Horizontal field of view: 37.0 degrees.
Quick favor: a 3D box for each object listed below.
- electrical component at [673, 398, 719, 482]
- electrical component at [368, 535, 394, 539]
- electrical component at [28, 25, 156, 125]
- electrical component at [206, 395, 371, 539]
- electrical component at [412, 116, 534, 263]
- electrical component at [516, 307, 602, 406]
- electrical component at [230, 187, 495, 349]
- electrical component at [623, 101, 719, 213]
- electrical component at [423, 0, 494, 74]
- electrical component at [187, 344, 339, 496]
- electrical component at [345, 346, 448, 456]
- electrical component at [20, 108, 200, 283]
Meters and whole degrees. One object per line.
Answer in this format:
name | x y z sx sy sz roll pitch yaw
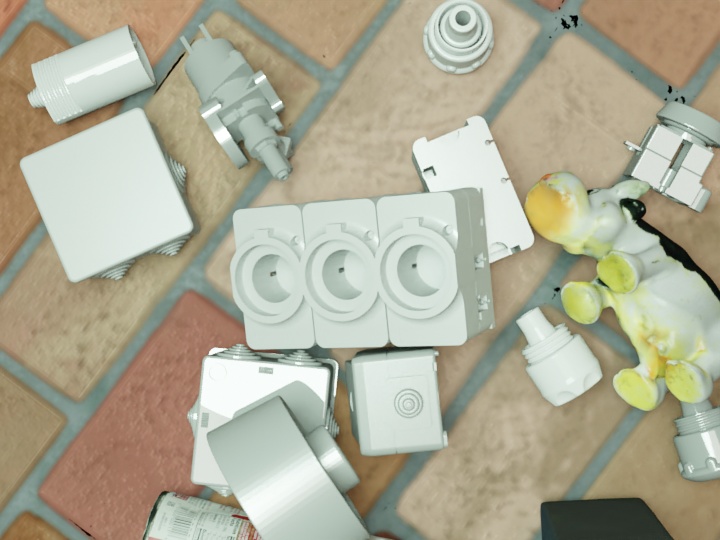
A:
electrical component | 0.226 0.105 0.704 0.048 0.048 0.062 -17 81 1
electrical component | 0.038 0.209 0.675 0.109 0.108 0.056 11 86 2
electrical component | -0.183 -0.129 0.721 0.081 0.043 0.043 -22 88 1
electrical component | -0.035 0.124 0.631 0.060 0.108 0.108 -33 88 -5
electrical component | 0.072 -0.048 0.705 0.050 0.056 0.089 -23 88 1
electrical component | 0.127 0.054 0.708 0.043 0.043 0.062 -34 87 1
electrical component | 0.000 0.000 0.671 0.150 0.062 0.089 -3 96 26
electrical component | 0.209 -0.077 0.708 0.066 0.048 0.055 28 97 2
electrical component | 0.066 -0.157 0.705 0.048 0.062 0.048 0 89 2
electrical component | -0.063 0.100 0.709 0.100 0.048 0.099 6 89 2
electrical component | 0.021 0.082 0.684 0.061 0.096 0.061 -6 89 2
electrical component | -0.163 -0.048 0.715 0.100 0.048 0.099 -24 88 1
